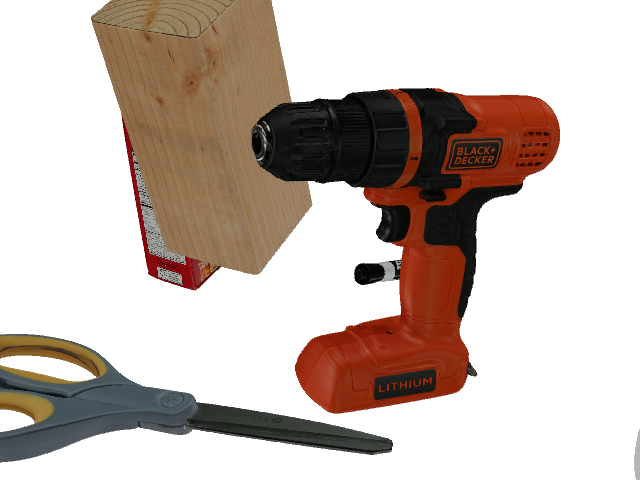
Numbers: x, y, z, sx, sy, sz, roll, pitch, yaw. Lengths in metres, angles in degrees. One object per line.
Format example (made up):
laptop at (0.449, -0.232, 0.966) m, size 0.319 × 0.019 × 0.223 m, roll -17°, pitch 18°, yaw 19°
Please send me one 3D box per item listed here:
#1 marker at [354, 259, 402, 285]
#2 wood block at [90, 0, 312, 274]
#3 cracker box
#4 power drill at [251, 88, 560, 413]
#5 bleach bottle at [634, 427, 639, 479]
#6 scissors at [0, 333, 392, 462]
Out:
marker at (0.071, 0.026, 0.951) m, size 0.020 × 0.020 × 0.120 m, roll 0°, pitch 3°, yaw 40°
wood block at (-0.079, -0.086, 0.772) m, size 0.090 × 0.206 × 0.090 m, roll 14°, pitch 47°, yaw 27°
cracker box at (-0.120, -0.084, 1.084) m, size 0.072 × 0.214 × 0.164 m, roll 14°, pitch 37°, yaw 26°
power drill at (0.038, 0.005, 0.598) m, size 0.184 × 0.188 × 0.057 m, roll -4°, pitch 31°, yaw -27°
bleach bottle at (0.280, 0.091, 0.698) m, size 0.103 × 0.068 × 0.250 m, roll 12°, pitch 24°, yaw 25°
scissors at (-0.080, 0.080, 0.453) m, size 0.202 × 0.016 × 0.096 m, roll 14°, pitch 28°, yaw 25°
